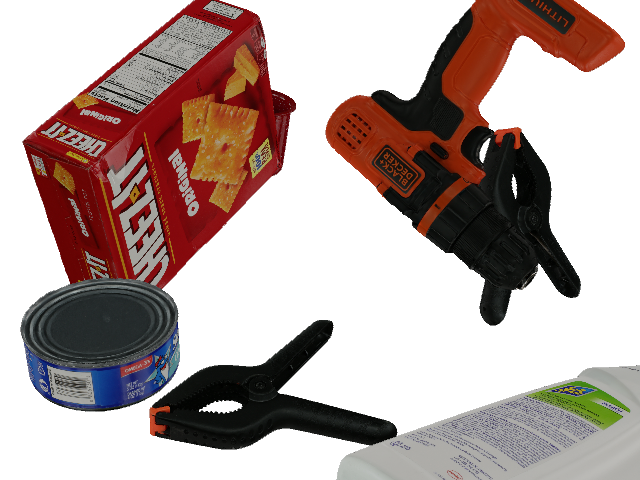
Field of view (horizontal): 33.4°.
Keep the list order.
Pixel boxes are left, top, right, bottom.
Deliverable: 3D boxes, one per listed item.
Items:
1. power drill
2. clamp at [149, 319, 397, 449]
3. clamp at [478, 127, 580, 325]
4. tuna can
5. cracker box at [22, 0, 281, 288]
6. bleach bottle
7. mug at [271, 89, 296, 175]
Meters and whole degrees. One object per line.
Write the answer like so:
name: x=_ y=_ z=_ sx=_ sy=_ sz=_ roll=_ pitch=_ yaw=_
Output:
power drill: x=0.119 y=-0.083 z=0.733 sx=0.184 sy=0.188 sz=0.057 roll=42 pitch=13 yaw=13
clamp: x=-0.045 y=0.146 z=0.951 sx=0.209 sy=0.036 sz=0.165 roll=-14 pitch=37 yaw=-25
clamp: x=0.170 y=-0.010 z=0.943 sx=0.120 sy=0.171 sz=0.039 roll=-26 pitch=11 yaw=-40
tuna can: x=-0.121 y=0.057 z=0.596 sx=0.086 sy=0.034 sz=0.086 roll=0 pitch=30 yaw=0
cracker box: x=-0.121 y=-0.067 z=0.850 sx=0.072 sy=0.164 sz=0.213 roll=22 pitch=51 yaw=25
bleach bottle: x=0.135 y=0.121 z=0.589 sx=0.250 sy=0.068 sz=0.103 roll=-14 pitch=24 yaw=-33
mug: x=-0.075 y=-0.127 z=1.224 sx=0.093 sy=0.081 sz=0.117 roll=15 pitch=27 yaw=12
